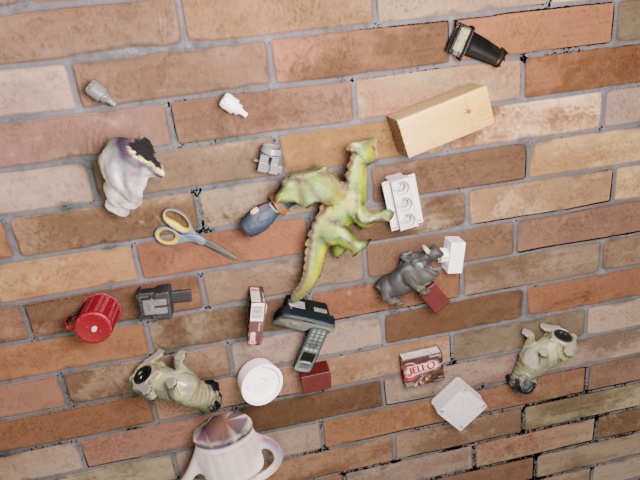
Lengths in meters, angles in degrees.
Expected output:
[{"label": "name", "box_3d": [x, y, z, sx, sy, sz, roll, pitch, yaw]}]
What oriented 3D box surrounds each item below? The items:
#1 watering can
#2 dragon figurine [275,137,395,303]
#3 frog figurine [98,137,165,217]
[{"label": "watering can", "box_3d": [-0.272, 0.569, 1.329, 0.348, 0.105, 0.221, -13, 111, -6]}, {"label": "dragon figurine", "box_3d": [0.004, -0.058, 1.152, 0.240, 0.124, 0.409, 42, 95, -20]}, {"label": "frog figurine", "box_3d": [-0.409, -0.128, 1.057, 0.158, 0.123, 0.138, -43, 79, 16]}]
